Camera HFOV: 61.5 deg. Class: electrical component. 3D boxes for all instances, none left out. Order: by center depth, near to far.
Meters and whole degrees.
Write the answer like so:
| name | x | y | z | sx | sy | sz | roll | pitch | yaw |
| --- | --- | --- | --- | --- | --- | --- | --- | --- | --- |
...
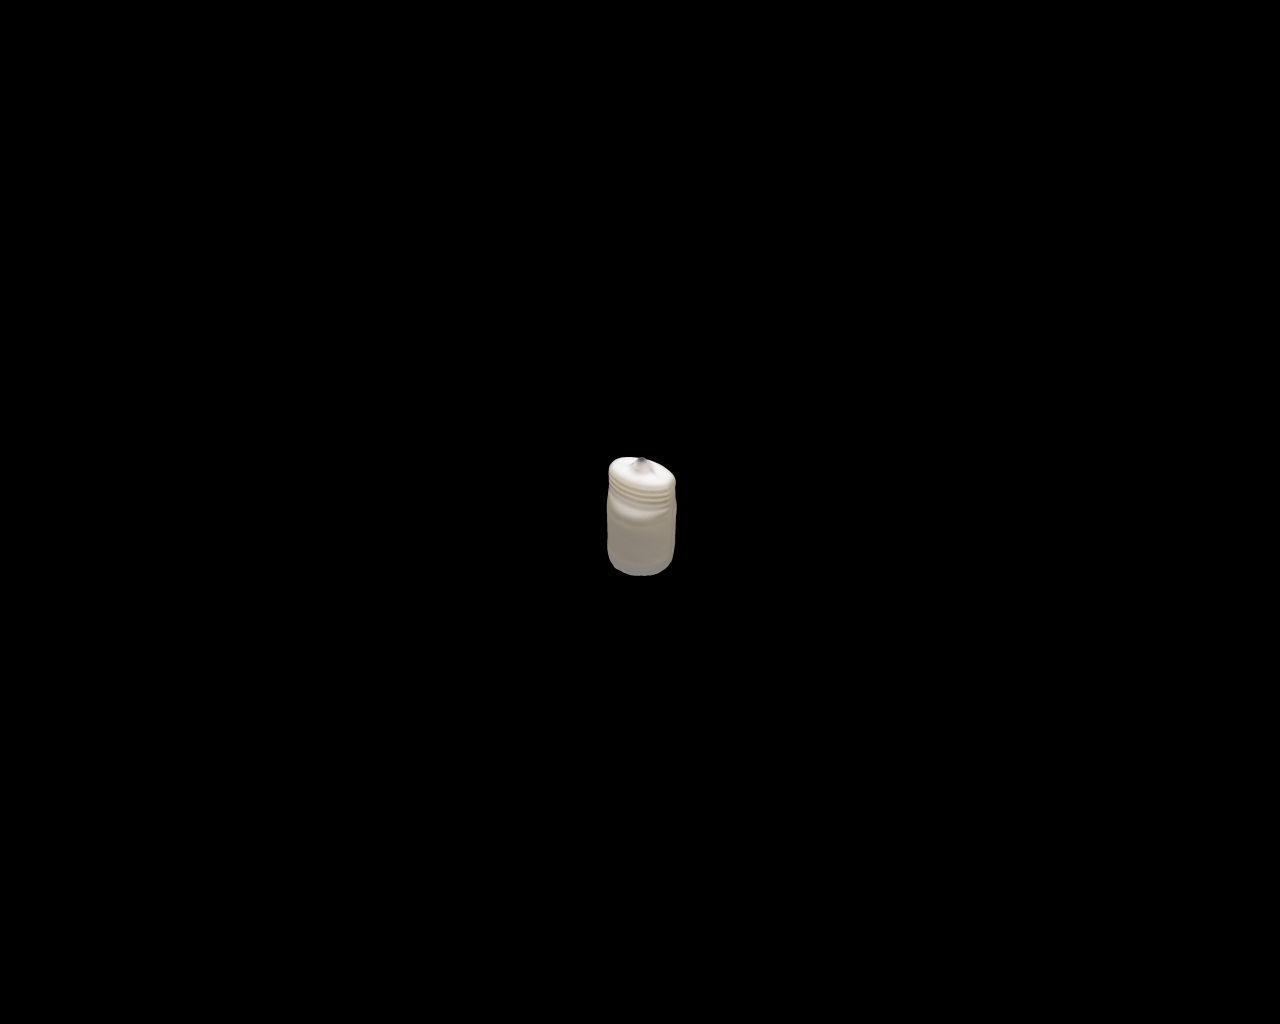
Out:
| name | x | y | z | sx | sy | sz | roll | pitch | yaw |
| --- | --- | --- | --- | --- | --- | --- | --- | --- | --- |
| electrical component | 0.001 | -0.003 | 0.650 | 0.043 | 0.080 | 0.043 | 0 | 43 | 0 |
